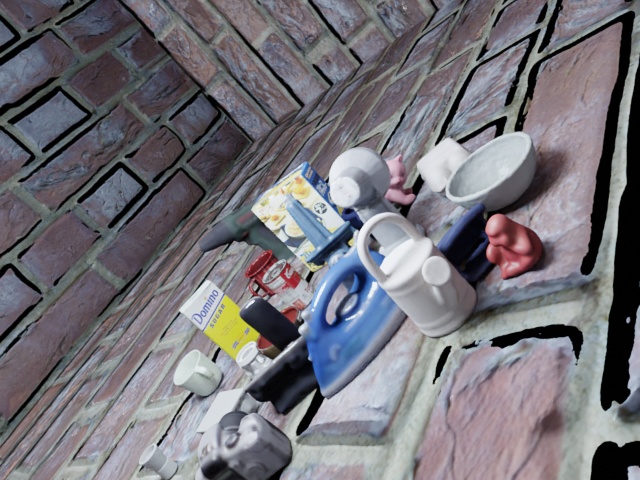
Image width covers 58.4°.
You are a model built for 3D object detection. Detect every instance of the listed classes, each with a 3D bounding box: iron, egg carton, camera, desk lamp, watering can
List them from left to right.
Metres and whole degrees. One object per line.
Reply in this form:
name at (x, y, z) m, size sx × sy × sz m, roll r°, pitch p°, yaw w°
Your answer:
camera at (-0.131, 0.322, 0.911) m, size 0.143 × 0.101 × 0.136 m, roll -40°, pitch 19°, yaw 10°
iron at (0.041, 0.114, 0.940) m, size 0.259 × 0.142 × 0.118 m, roll -52°, pitch 20°, yaw -22°
desk lamp at (0.101, -0.060, 1.078) m, size 0.118 × 0.214 × 0.203 m, roll -36°, pitch 20°, yaw 21°
watering can at (0.135, 0.041, 0.821) m, size 0.172 × 0.194 × 0.101 m, roll -16°, pitch 33°, yaw 53°
egg carton at (0.259, -0.148, 1.167) m, size 0.107 × 0.069 × 0.150 m, roll -40°, pitch 19°, yaw 11°

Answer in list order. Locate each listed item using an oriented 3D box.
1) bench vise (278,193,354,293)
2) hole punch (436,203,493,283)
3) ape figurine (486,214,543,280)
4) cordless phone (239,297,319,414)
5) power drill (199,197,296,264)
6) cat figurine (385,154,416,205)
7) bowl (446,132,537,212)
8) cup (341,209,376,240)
bench vise at (0.018, -0.005, 1.117) m, size 0.121 × 0.220 × 0.207 m, roll -48°, pitch 19°, yaw -11°
hole punch at (0.218, 0.003, 0.894) m, size 0.109 × 0.091 × 0.101 m, roll -48°, pitch 19°, yaw -11°
ape figurine at (0.264, 0.002, 0.800) m, size 0.076 × 0.092 × 0.077 m, roll -45°, pitch 19°, yaw -5°
cordless phone at (-0.089, 0.189, 0.976) m, size 0.147 × 0.185 × 0.094 m, roll -44°, pitch 19°, yaw 1°
power drill at (-0.171, 0.004, 1.504) m, size 0.230 × 0.209 × 0.075 m, roll -47°, pitch 19°, yaw -10°
cat figurine at (0.148, -0.123, 1.263) m, size 0.127 × 0.118 × 0.067 m, roll -38°, pitch 20°, yaw 17°
bowl at (0.302, -0.102, 0.973) m, size 0.167 × 0.075 × 0.167 m, roll -38°, pitch 20°, yaw 17°
cup at (0.108, -0.043, 1.211) m, size 0.091 × 0.095 × 0.117 m, roll -38°, pitch 20°, yaw 15°
